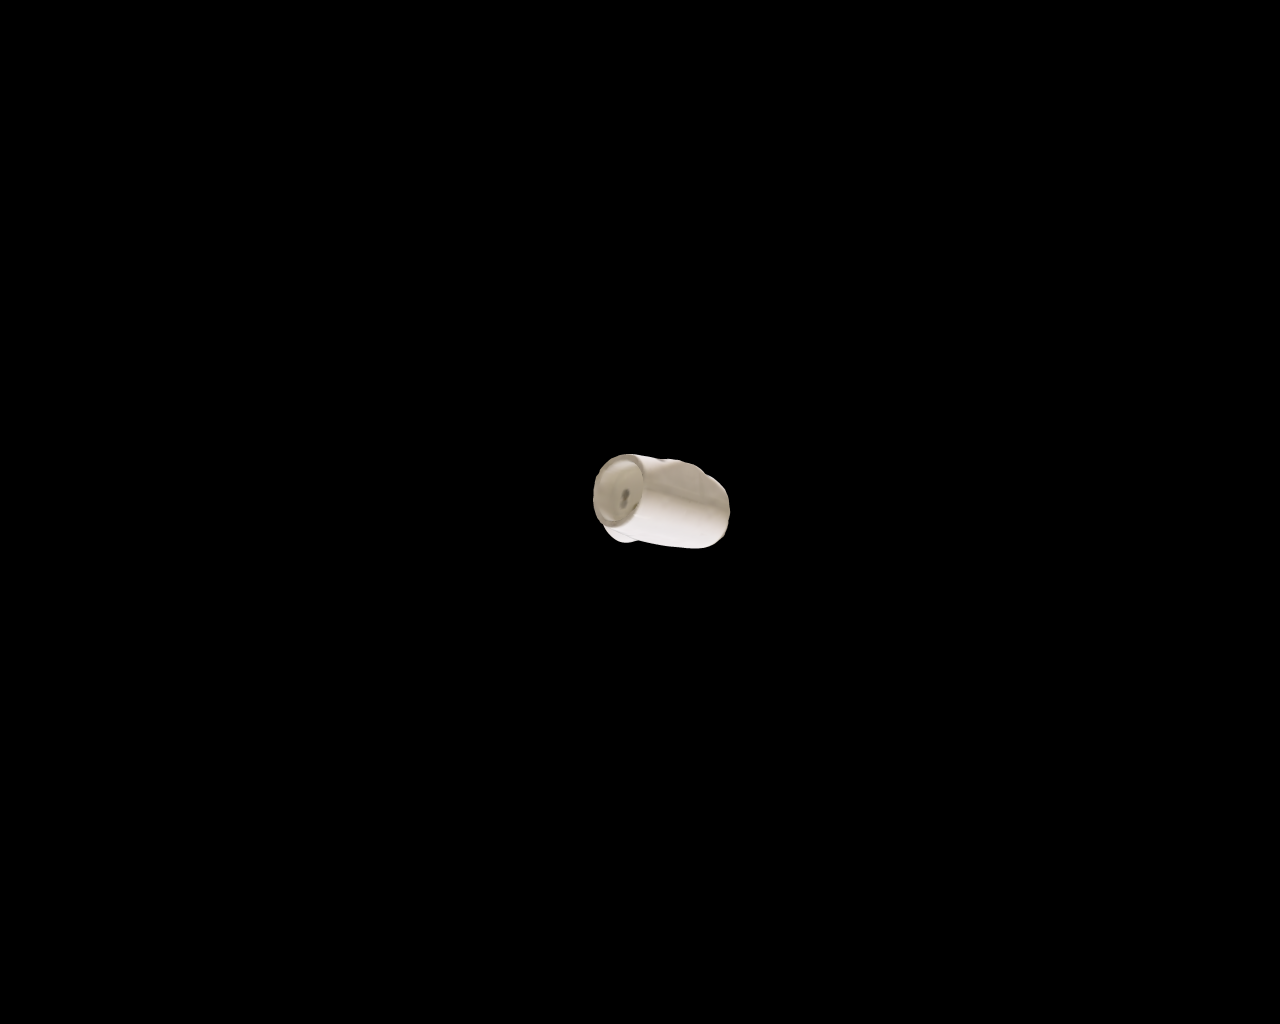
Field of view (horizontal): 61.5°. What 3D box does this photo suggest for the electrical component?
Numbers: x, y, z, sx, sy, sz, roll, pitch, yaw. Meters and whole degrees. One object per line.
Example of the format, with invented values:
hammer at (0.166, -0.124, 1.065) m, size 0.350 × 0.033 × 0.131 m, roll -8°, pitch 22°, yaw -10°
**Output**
electrical component at (0.001, -0.003, 0.650) m, size 0.079 × 0.044 × 0.077 m, roll -14°, pitch -20°, yaw 42°
